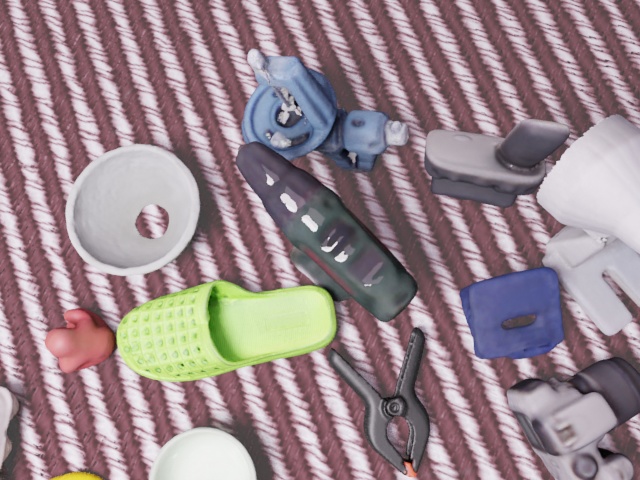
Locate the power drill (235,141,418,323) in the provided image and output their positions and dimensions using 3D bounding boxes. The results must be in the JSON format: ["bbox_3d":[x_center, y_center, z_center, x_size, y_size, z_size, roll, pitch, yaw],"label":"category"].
[{"bbox_3d":[0.006,0.002,0.642,0.229,0.208,0.076,42,83,10],"label":"power drill"}]

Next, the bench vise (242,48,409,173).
[{"bbox_3d":[-0.001,-0.161,0.672,0.207,0.220,0.121,-7,77,1],"label":"bench vise"}]

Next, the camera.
[{"bbox_3d":[0.306,0.204,0.639,0.137,0.101,0.143,-29,78,-4],"label":"camera"}]

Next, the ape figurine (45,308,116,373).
[{"bbox_3d":[-0.295,0.122,0.689,0.076,0.092,0.078,19,79,7],"label":"ape figurine"}]

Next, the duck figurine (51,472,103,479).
[{"bbox_3d":[-0.292,0.311,0.651,0.104,0.086,0.077,8,78,5],"label":"duck figurine"}]

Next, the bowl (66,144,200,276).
[{"bbox_3d":[-0.226,-0.031,0.728,0.167,0.075,0.167,-1,78,3],"label":"bowl"}]

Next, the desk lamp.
[{"bbox_3d":[0.328,-0.011,0.627,0.118,0.213,0.203,-37,78,-5],"label":"desk lamp"}]

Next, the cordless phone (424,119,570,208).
[{"bbox_3d":[0.201,-0.111,0.669,0.147,0.185,0.094,7,78,4],"label":"cordless phone"}]

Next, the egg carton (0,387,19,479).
[{"bbox_3d":[-0.422,0.247,0.680,0.107,0.069,0.150,2,78,3],"label":"egg carton"}]

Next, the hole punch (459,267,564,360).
[{"bbox_3d":[0.230,0.089,0.673,0.108,0.091,0.101,-13,77,0],"label":"hole punch"}]
